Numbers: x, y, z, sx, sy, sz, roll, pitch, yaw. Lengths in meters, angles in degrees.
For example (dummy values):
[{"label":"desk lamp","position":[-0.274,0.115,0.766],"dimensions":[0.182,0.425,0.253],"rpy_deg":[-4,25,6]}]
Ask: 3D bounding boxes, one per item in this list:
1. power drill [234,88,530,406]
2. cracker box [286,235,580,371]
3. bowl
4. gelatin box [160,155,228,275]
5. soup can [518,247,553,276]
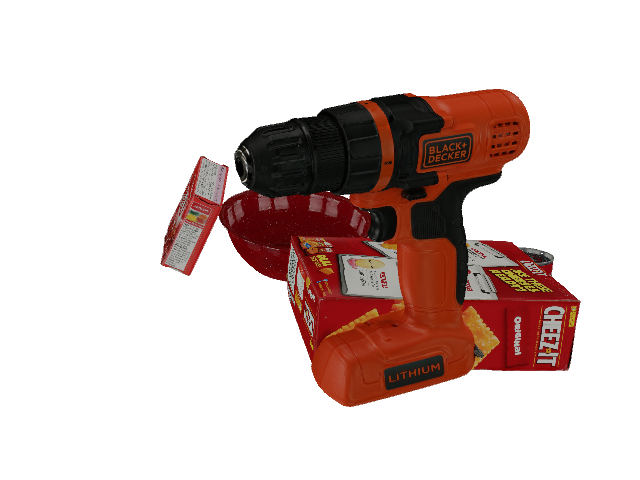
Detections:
[{"label":"power drill","position":[0.036,0.005,0.638],"dimensions":[0.184,0.188,0.057],"rpy_deg":[-10,31,-23]},{"label":"cracker box","position":[0.087,0.053,0.911],"dimensions":[0.213,0.072,0.164],"rpy_deg":[2,17,-11]},{"label":"bowl","position":[-0.027,-0.001,1.109],"dimensions":[0.162,0.055,0.162],"rpy_deg":[5,26,-2]},{"label":"gelatin box","position":[-0.109,-0.023,0.926],"dimensions":[0.030,0.073,0.089],"rpy_deg":[22,25,-13]},{"label":"soup can","position":[0.237,0.066,1.265],"dimensions":[0.068,0.102,0.068],"rpy_deg":[2,15,-1]}]
